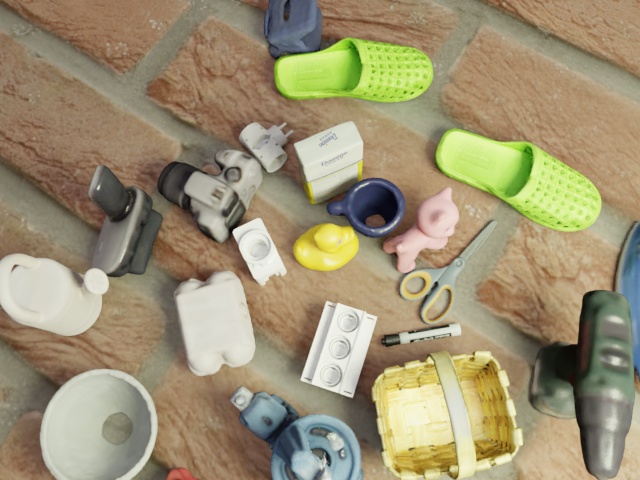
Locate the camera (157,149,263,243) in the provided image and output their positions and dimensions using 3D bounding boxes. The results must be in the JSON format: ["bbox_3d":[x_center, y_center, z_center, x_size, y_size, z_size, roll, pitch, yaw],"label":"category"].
[{"bbox_3d":[-0.182,-0.090,0.917,0.136,0.101,0.143,27,77,10],"label":"camera"}]

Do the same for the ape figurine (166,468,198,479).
[{"bbox_3d":[-0.193,0.356,0.793,0.076,0.092,0.077,-24,74,-4],"label":"ape figurine"}]

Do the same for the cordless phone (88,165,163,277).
[{"bbox_3d":[-0.319,-0.026,0.862,0.094,0.185,0.147,8,74,6],"label":"cordless phone"}]

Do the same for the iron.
[{"bbox_3d":[0.500,0.077,0.811,0.118,0.141,0.258,-2,74,3],"label":"iron"}]

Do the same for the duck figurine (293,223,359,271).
[{"bbox_3d":[0.008,0.003,0.888,0.104,0.086,0.077,-12,73,0],"label":"duck figurine"}]

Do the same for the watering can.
[{"bbox_3d":[-0.397,0.074,0.832,0.173,0.194,0.101,-30,74,-5],"label":"watering can"}]

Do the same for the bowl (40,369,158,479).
[{"bbox_3d":[-0.309,0.274,0.832,0.167,0.075,0.167,-1,74,3],"label":"bowl"}]

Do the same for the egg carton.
[{"bbox_3d":[-0.159,0.125,0.870,0.107,0.069,0.150,-17,74,-2],"label":"egg carton"}]

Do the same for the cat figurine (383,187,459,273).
[{"bbox_3d":[0.159,-0.018,0.869,0.128,0.118,0.067,-38,75,-8],"label":"cat figurine"}]

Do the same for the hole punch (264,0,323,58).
[{"bbox_3d":[-0.049,-0.388,1.002,0.101,0.091,0.109,0,74,3],"label":"hole punch"}]

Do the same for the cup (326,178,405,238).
[{"bbox_3d":[0.070,-0.039,0.892,0.117,0.095,0.092,-2,74,3],"label":"cup"}]

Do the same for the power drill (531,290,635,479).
[{"bbox_3d":[0.347,0.187,0.752,0.075,0.208,0.230,12,75,7],"label":"power drill"}]

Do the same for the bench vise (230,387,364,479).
[{"bbox_3d":[-0.040,0.275,0.741,0.207,0.220,0.121,18,76,8],"label":"bench vise"}]
